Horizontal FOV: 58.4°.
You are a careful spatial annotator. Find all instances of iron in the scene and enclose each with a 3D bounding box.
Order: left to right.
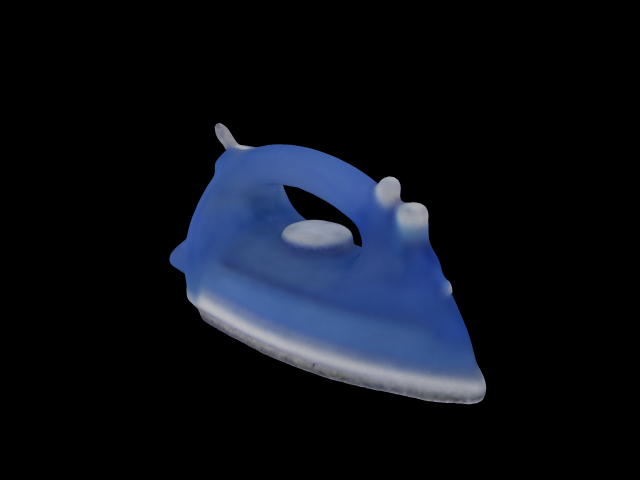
[{"bbox_3d":[0.004,0.001,0.400,0.257,0.141,0.119,17,27,38],"label":"iron"}]
